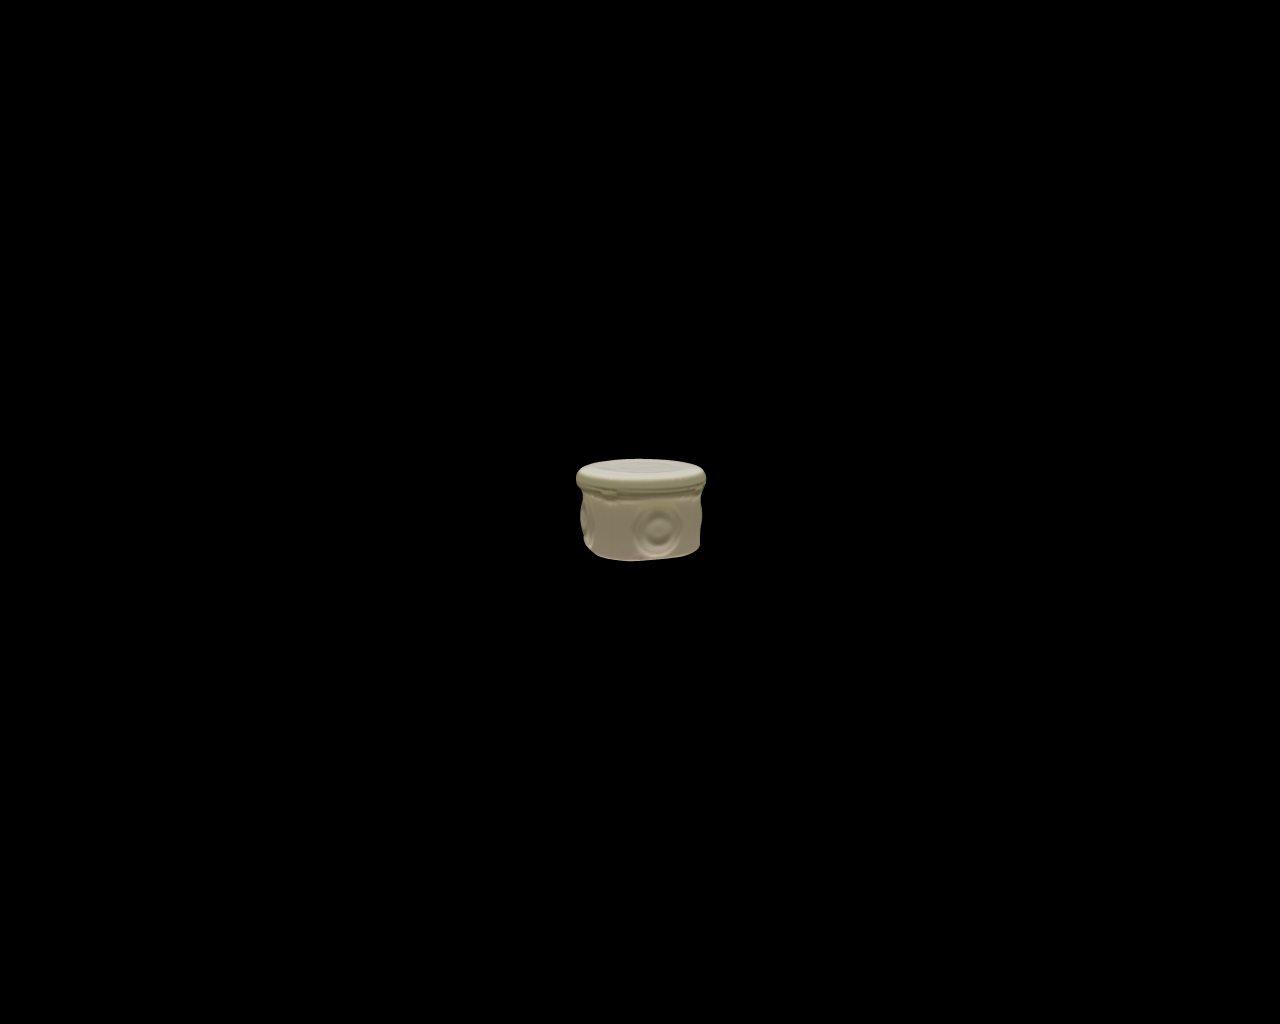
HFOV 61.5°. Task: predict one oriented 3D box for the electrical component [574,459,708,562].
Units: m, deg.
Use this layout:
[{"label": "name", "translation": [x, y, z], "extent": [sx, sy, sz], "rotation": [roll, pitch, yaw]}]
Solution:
[{"label": "electrical component", "translation": [0.001, -0.003, 0.650], "extent": [0.080, 0.051, 0.080], "rotation": [0, 11, 0]}]
